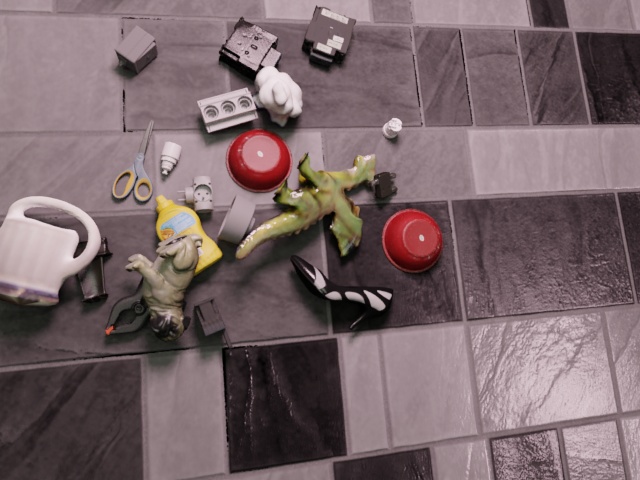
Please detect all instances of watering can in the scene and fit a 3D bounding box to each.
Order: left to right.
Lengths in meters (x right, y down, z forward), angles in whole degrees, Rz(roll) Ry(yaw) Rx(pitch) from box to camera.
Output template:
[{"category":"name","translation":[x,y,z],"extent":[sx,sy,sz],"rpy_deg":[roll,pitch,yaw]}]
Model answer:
[{"category":"watering can","translation":[-0.630,0.012,1.062],"extent":[0.348,0.103,0.227],"rpy_deg":[12,77,4]}]

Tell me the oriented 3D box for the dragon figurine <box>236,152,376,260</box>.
[{"category":"dragon figurine","translation":[0.004,-0.060,1.193],"extent":[0.241,0.121,0.416],"rpy_deg":[38,69,-13]}]

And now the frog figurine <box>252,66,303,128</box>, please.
[{"category":"frog figurine","translation":[-0.095,-0.347,1.203],"extent":[0.123,0.158,0.138],"rpy_deg":[-30,88,-16]}]
